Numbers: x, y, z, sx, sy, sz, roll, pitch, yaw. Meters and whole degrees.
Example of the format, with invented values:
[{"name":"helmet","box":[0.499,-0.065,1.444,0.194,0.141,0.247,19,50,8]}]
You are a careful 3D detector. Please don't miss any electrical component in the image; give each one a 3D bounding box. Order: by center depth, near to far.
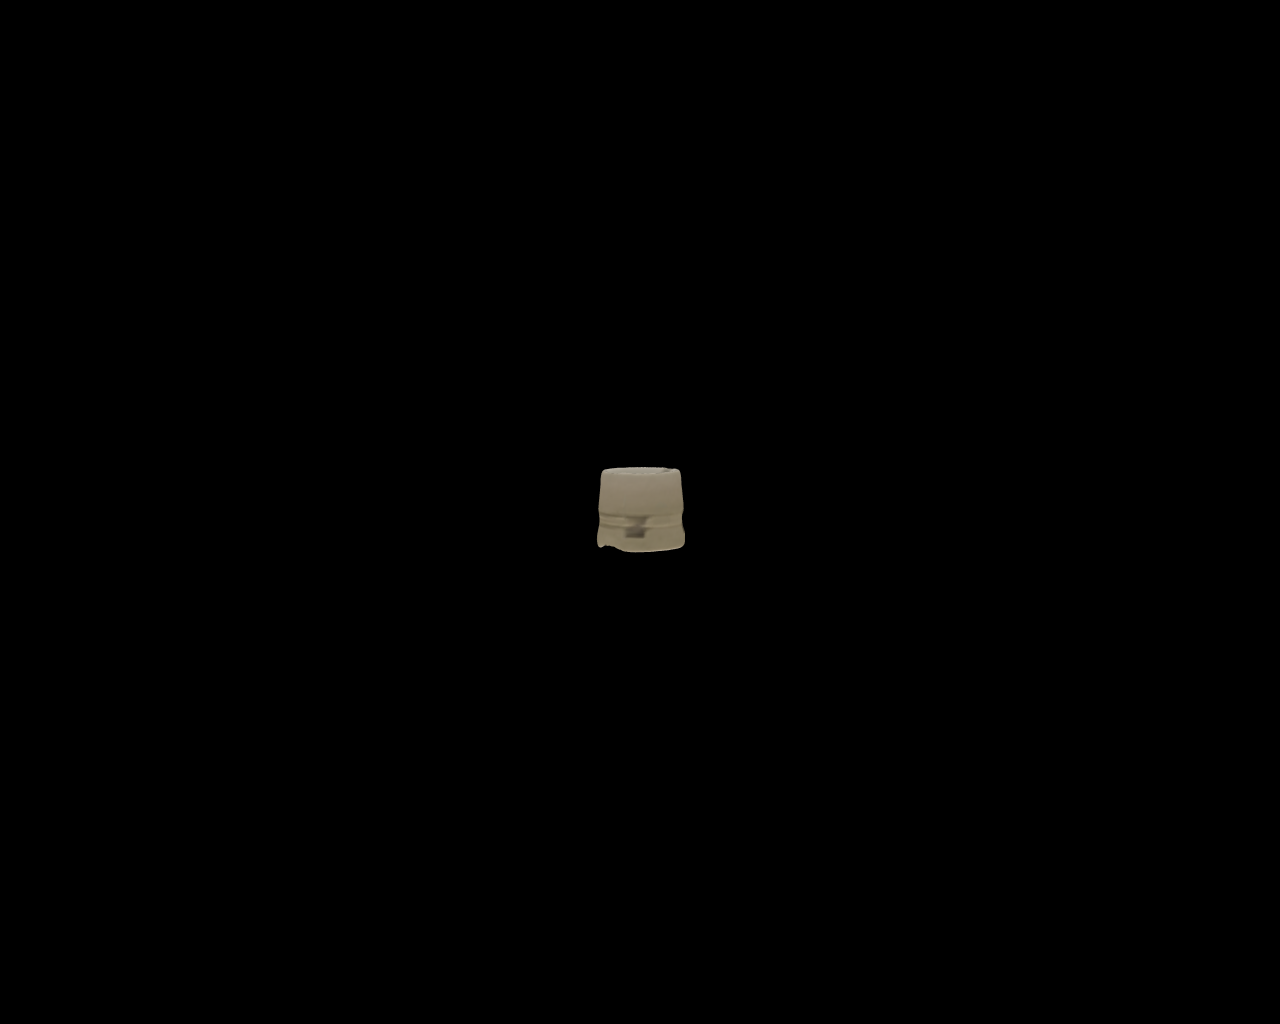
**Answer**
[{"name":"electrical component","box":[0.001,-0.003,0.650,0.055,0.047,0.055,0,7,0]}]
